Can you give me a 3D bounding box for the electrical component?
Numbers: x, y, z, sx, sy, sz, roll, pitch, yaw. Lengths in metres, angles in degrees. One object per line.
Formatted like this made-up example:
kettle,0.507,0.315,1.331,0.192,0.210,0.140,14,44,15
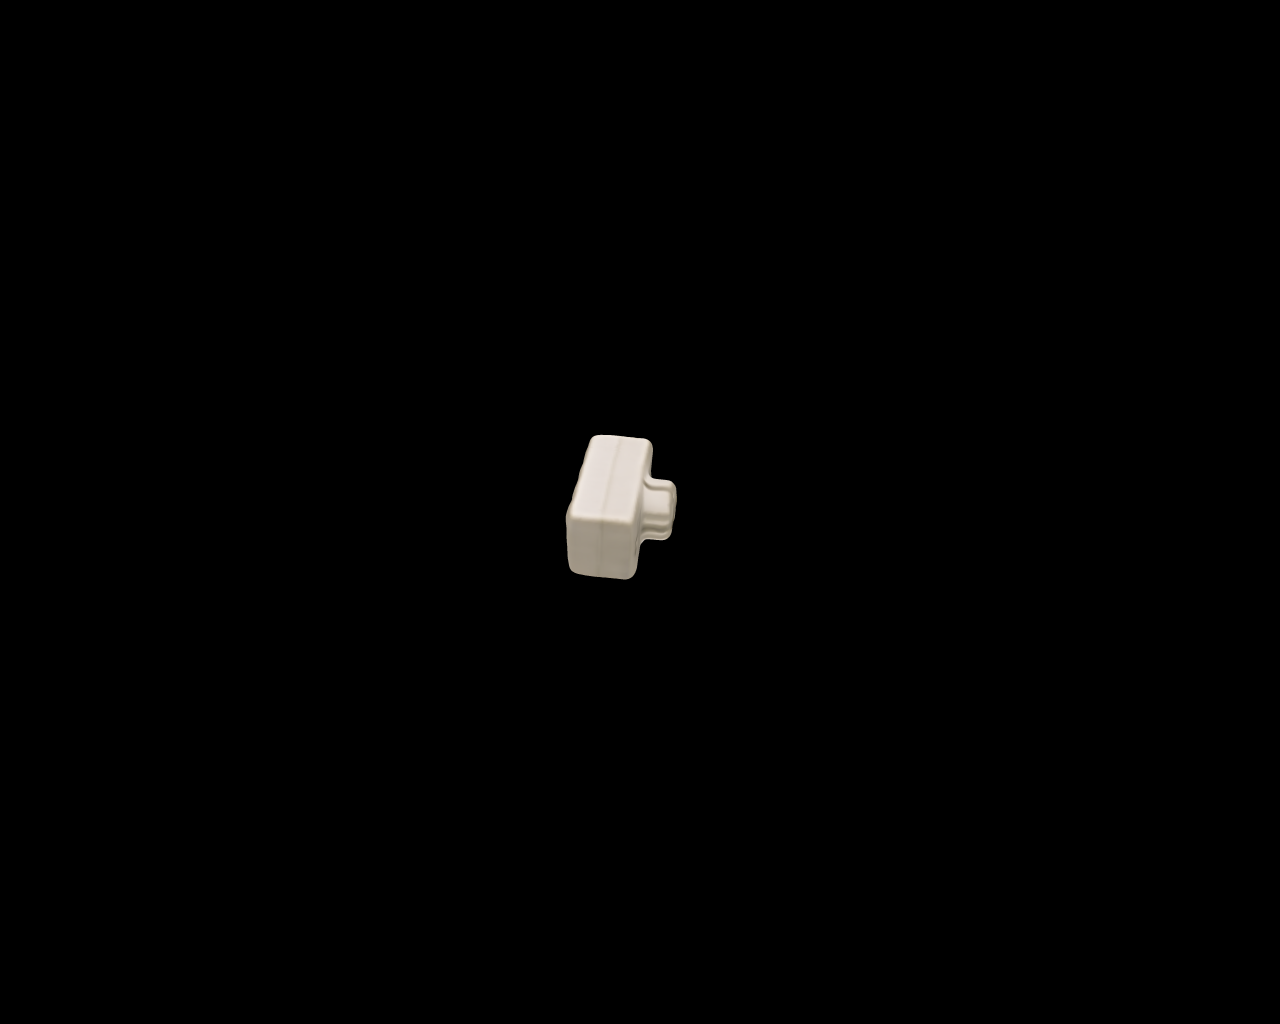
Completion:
electrical component,0.001,-0.003,0.650,0.076,0.047,0.083,5,40,6
